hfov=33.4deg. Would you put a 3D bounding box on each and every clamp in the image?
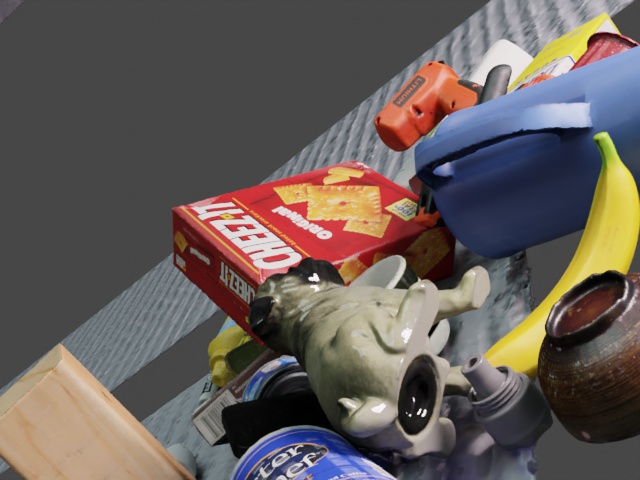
[{"bbox_3d":[0.157,-0.063,0.965,0.171,0.120,0.039,-51,6,-15],"label":"clamp"}]

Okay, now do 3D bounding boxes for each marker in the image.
[{"bbox_3d":[-0.123,0.164,1.251,0.020,0.020,0.121,-38,13,16],"label":"marker"}]

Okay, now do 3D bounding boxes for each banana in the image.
[{"bbox_3d":[0.171,0.027,0.728,0.197,0.069,0.037,-62,9,-9],"label":"banana"}]

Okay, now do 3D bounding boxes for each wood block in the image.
[{"bbox_3d":[-0.178,0.195,0.895,0.090,0.206,0.091,-44,13,-9],"label":"wood block"}]

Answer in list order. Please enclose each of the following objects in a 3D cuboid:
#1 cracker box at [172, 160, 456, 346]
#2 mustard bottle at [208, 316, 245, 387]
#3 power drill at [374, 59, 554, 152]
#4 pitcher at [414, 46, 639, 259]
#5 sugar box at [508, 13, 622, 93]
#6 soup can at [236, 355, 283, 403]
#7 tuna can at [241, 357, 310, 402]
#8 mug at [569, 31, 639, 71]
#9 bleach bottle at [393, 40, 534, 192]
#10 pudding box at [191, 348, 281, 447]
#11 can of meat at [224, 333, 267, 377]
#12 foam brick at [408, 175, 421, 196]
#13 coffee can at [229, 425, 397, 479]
[{"bbox_3d":[-0.006,0.001,0.989,0.213,0.072,0.164,-17,33,-30],"label":"cracker box"},{"bbox_3d":[-0.080,0.103,1.238,0.096,0.058,0.191,-33,15,36],"label":"mustard bottle"},{"bbox_3d":[0.138,-0.105,1.076,0.184,0.057,0.188,-46,38,-10],"label":"power drill"},{"bbox_3d":[0.200,-0.074,0.822,0.243,0.145,0.149,-21,21,51],"label":"pitcher"},{"bbox_3d":[0.256,-0.178,1.165,0.094,0.048,0.176,-27,12,46],"label":"sugar box"},{"bbox_3d":[-0.014,0.129,0.940,0.102,0.068,0.069,-45,13,-13],"label":"soup can"},{"bbox_3d":[-0.021,0.141,0.882,0.086,0.086,0.034,-45,15,-14],"label":"tuna can"},{"bbox_3d":[0.258,-0.118,0.934,0.081,0.093,0.117,-49,49,-9],"label":"mug"},{"bbox_3d":[0.155,-0.116,1.244,0.250,0.068,0.103,-51,-6,-16],"label":"bleach bottle"},{"bbox_3d":[-0.062,0.148,1.022,0.113,0.039,0.090,-40,-13,2],"label":"pudding box"},{"bbox_3d":[-0.039,0.103,1.125,0.102,0.057,0.083,-32,13,35],"label":"can of meat"},{"bbox_3d":[0.132,-0.053,1.139,0.053,0.051,0.078,-40,13,10],"label":"foam brick"},{"bbox_3d":[0.005,0.178,0.649,0.102,0.102,0.140,-44,13,-10],"label":"coffee can"}]
